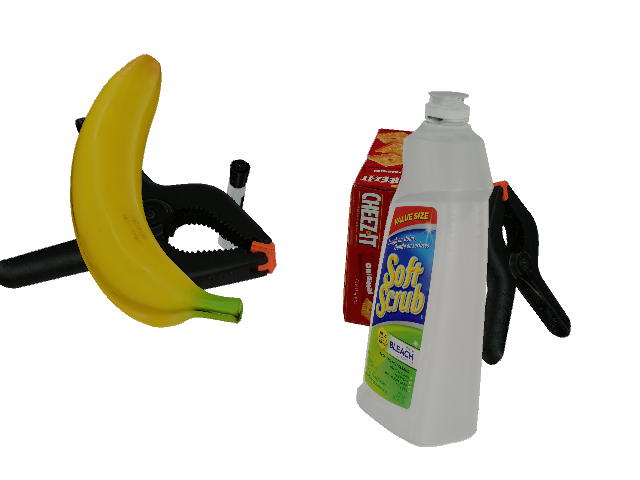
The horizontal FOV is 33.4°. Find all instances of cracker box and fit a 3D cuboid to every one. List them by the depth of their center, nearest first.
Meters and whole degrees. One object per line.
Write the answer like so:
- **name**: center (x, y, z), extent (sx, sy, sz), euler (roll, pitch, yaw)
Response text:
- **cracker box**: center (0.077, -0.020, 1.215), extent (0.072, 0.164, 0.213), euler (6, 23, 9)

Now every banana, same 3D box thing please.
- **banana**: center (-0.099, -0.024, 0.567), extent (0.069, 0.198, 0.037), euler (-11, -37, -16)

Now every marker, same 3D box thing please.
- **marker**: center (-0.084, -0.035, 1.033), extent (0.020, 0.020, 0.121), euler (0, -38, -13)

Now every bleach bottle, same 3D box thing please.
- **bleach bottle**: center (0.079, 0.017, 0.779), extent (0.068, 0.251, 0.103), euler (-6, 18, -28)

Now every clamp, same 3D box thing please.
- **clamp**: center (-0.134, -0.020, 0.841), extent (0.210, 0.164, 0.036), euler (9, -31, 7)
- **clamp**: center (0.177, 0.033, 1.017), extent (0.039, 0.171, 0.120), euler (-15, 7, 46)
